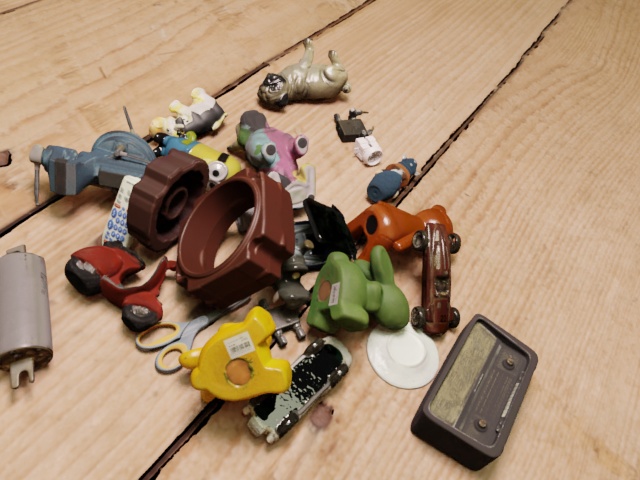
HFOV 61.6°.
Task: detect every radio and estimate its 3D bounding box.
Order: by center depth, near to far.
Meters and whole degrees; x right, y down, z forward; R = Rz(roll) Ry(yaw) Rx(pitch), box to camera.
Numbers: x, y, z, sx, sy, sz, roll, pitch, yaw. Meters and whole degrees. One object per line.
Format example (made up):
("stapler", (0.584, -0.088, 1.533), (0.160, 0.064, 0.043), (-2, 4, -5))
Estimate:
("radio", (0.256, 0.242, 0.872), (0.131, 0.073, 0.229), (33, 52, 13))

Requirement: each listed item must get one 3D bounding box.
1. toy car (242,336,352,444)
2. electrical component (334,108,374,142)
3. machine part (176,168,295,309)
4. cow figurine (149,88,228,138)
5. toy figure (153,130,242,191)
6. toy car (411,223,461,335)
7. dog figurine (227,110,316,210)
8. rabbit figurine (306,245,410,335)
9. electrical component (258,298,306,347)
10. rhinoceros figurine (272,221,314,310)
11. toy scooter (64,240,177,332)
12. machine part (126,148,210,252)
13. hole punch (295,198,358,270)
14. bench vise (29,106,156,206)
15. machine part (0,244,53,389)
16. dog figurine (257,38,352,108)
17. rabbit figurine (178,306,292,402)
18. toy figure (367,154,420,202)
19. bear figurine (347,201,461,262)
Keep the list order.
("toy car", (-0.031, 0.225, 0.828), (0.073, 0.056, 0.202), (45, 56, 13))
("electrical component", (0.081, -0.264, 1.248), (0.078, 0.045, 0.102), (-1, 53, -17))
("machine part", (-0.143, -0.006, 0.887), (0.087, 0.201, 0.201), (36, 36, -43))
("cow figurine", (-0.276, -0.246, 1.134), (0.098, 0.068, 0.167), (37, 53, 8))
("toy figure", (-0.240, -0.158, 1.063), (0.180, 0.082, 0.089), (28, 52, 12))
("toy car", (0.211, 0.069, 0.961), (0.089, 0.053, 0.202), (6, 84, -21))
("dog figurine", (-0.107, -0.163, 1.094), (0.108, 0.191, 0.219), (-22, 26, -24))
("rabbit figurine", (0.076, 0.096, 0.914), (0.170, 0.121, 0.159), (20, 57, -28))
("electrical component", (-0.066, 0.134, 0.911), (0.063, 0.021, 0.094), (-18, 58, -26))
("rhinoceros figurine", (-0.069, 0.036, 0.934), (0.073, 0.112, 0.190), (11, 33, -35))
("toy scooter", (-0.310, 0.056, 0.878), (0.184, 0.075, 0.135), (34, 53, 9))
("machine part", (-0.261, -0.068, 0.926), (0.056, 0.179, 0.179), (25, 51, 11))
("hole punch", (-0.002, -0.003, 1.007), (0.115, 0.092, 0.142), (18, 38, -42))
("bench vise", (-0.401, -0.152, 1.001), (0.224, 0.128, 0.241), (1, 31, -1))
("machine part", (-0.446, 0.105, 0.804), (0.079, 0.079, 0.243), (-9, 54, -20))
("dog figurine", (-0.035, -0.356, 1.273), (0.172, 0.121, 0.190), (28, 65, 13))
("rabbit figurine", (-0.119, 0.176, 0.798), (0.162, 0.173, 0.122), (-31, 95, 4))
("toy figure", (0.158, -0.134, 1.157), (0.058, 0.064, 0.154), (5, 32, 41))
("bear figurine", (0.164, -0.012, 1.045), (0.196, 0.132, 0.120), (4, 51, -35))
